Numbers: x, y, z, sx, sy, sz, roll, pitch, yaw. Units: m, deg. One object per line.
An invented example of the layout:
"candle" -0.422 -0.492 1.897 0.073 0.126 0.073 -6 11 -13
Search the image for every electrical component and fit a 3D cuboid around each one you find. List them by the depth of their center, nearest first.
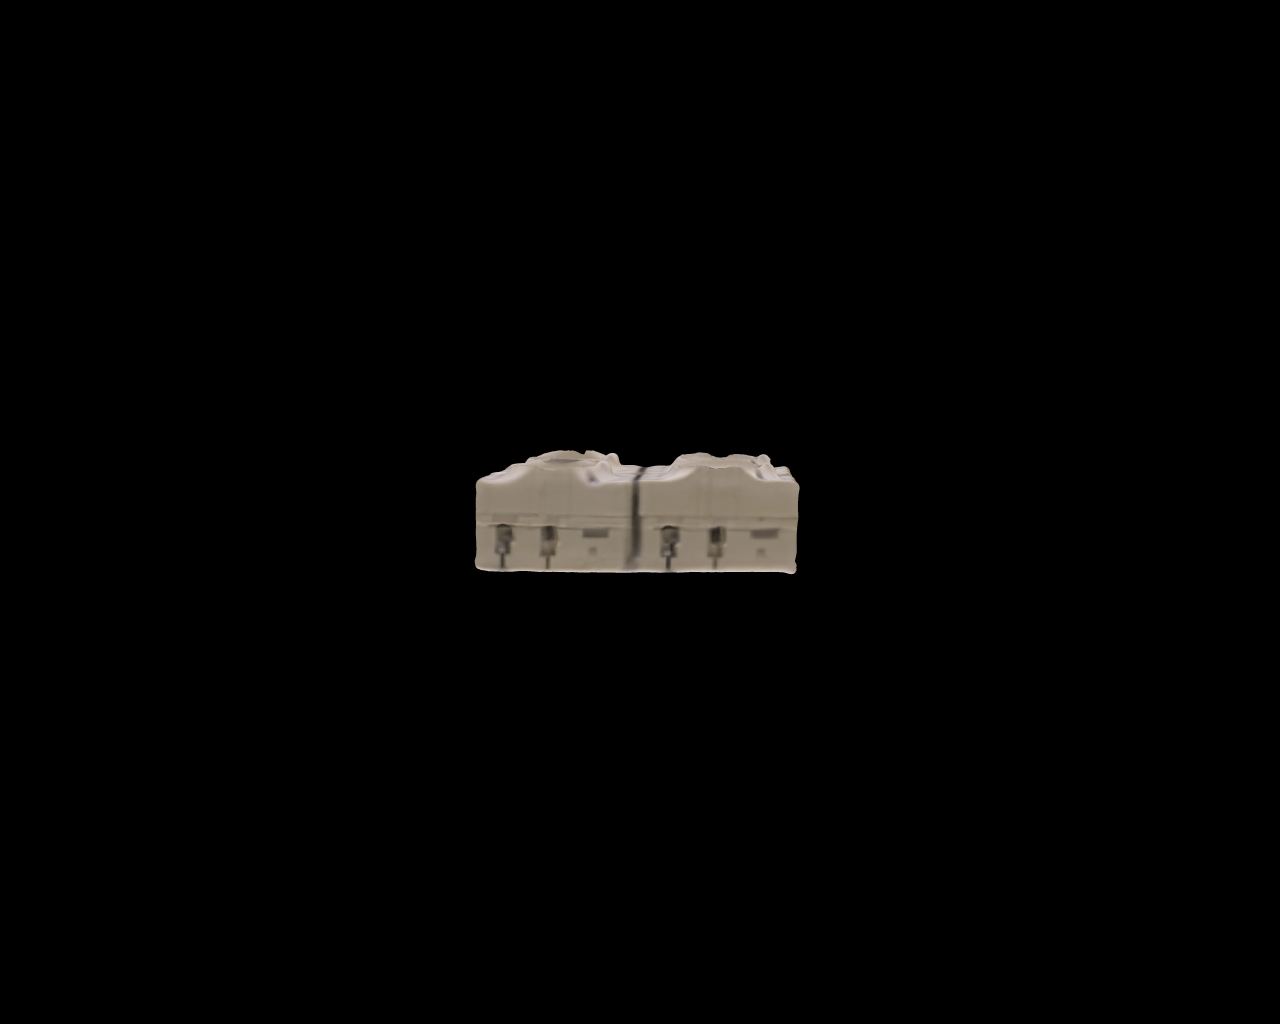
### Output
"electrical component" 0.001 -0.003 0.650 0.186 0.060 0.105 1 8 5
